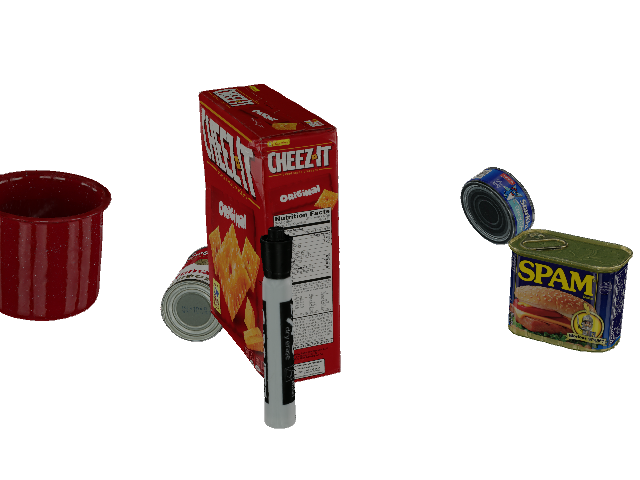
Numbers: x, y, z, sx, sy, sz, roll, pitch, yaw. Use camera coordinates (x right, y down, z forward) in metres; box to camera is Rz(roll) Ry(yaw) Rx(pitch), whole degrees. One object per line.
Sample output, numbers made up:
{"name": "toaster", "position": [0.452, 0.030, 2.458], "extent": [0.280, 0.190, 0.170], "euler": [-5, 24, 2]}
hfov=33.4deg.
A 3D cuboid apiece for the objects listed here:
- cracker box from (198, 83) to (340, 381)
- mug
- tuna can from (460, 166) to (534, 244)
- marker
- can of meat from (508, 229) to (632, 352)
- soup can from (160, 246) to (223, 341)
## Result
{"name": "cracker box", "position": [-0.047, -0.009, 0.902], "extent": [0.072, 0.214, 0.164], "euler": [-10, 23, -21]}
{"name": "mug", "position": [-0.207, 0.005, 0.750], "extent": [0.117, 0.081, 0.093], "euler": [-6, 27, -29]}
{"name": "tuna can", "position": [0.200, -0.039, 1.215], "extent": [0.033, 0.086, 0.086], "euler": [-33, 15, -25]}
{"name": "marker", "position": [-0.025, 0.051, 0.618], "extent": [0.020, 0.121, 0.020], "euler": [0, 17, 0]}
{"name": "can of meat", "position": [0.214, 0.044, 0.928], "extent": [0.102, 0.084, 0.057], "euler": [14, 26, 32]}
{"name": "soup can", "position": [-0.118, 0.053, 1.086], "extent": [0.068, 0.068, 0.102], "euler": [0, 19, 8]}
